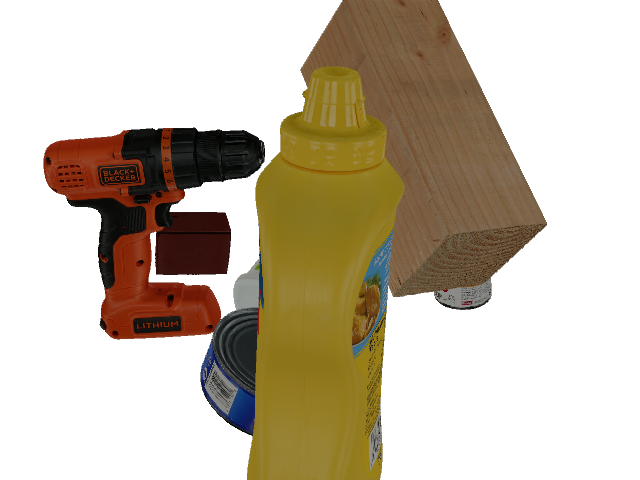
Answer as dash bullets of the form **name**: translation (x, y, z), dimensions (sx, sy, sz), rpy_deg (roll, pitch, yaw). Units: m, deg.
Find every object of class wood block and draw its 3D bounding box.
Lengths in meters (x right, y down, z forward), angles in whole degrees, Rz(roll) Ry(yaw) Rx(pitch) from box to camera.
- **wood block**: translation (0.071, -0.073, 0.796), dimensions (0.090, 0.206, 0.091), rpy_deg (-6, -27, -31)

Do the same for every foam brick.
- **foam brick**: translation (-0.137, 0.002, 1.142), dimensions (0.078, 0.051, 0.053), rpy_deg (0, 25, -10)

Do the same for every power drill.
- **power drill**: translation (-0.133, -0.008, 0.922), dimensions (0.184, 0.188, 0.057), rpy_deg (-3, 27, 3)

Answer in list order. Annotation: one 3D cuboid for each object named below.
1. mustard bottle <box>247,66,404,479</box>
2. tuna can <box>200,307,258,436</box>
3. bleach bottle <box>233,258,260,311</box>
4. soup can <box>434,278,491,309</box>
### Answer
- **mustard bottle**: translation (0.002, 0.024, 0.437), dimensions (0.058, 0.192, 0.096), rpy_deg (8, 25, 10)
- **tuna can**: translation (-0.029, 0.081, 0.647), dimensions (0.086, 0.034, 0.086), rpy_deg (17, 31, -10)
- **bleach bottle**: translation (-0.013, 0.012, 1.312), dimensions (0.103, 0.068, 0.250), rpy_deg (7, 33, 18)
- **soup can**: translation (0.160, 0.018, 1.200), dimensions (0.068, 0.102, 0.068), rpy_deg (-4, 30, 2)
